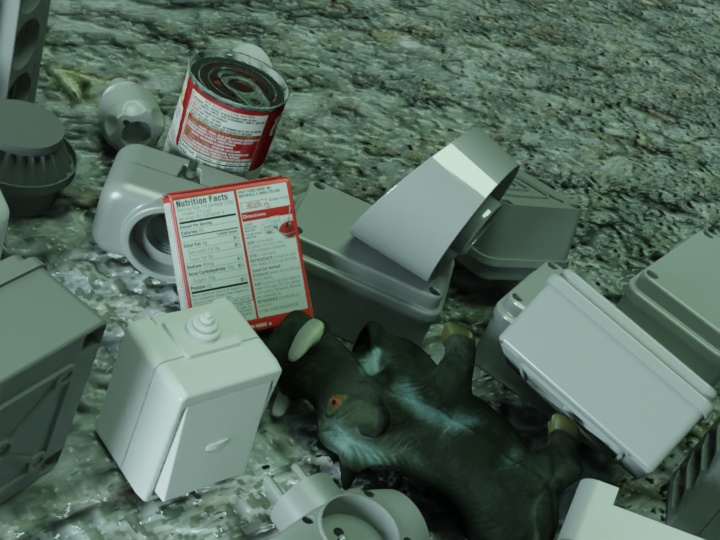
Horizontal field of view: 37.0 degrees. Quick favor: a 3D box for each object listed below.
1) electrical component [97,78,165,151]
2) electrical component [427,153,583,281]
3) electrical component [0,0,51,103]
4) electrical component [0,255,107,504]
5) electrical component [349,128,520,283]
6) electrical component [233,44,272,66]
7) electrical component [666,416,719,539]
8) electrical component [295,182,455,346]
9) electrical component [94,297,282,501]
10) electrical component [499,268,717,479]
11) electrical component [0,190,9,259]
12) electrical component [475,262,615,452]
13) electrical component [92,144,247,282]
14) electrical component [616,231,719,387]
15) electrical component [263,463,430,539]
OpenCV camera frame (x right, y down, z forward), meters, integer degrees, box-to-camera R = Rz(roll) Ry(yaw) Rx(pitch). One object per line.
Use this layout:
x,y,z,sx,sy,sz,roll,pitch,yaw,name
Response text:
-0.165,-0.113,0.762,0.043,0.043,0.062,2,39,-29,electrical component
0.097,-0.039,0.787,0.078,0.057,0.113,2,23,-29,electrical component
-0.245,-0.159,0.704,0.063,0.121,0.078,23,35,2,electrical component
-0.176,0.063,0.468,0.056,0.108,0.109,37,36,13,electrical component
0.048,-0.042,0.652,0.064,0.099,0.099,38,36,8,electrical component
-0.101,-0.151,0.849,0.045,0.045,0.055,34,36,13,electrical component
0.241,0.132,0.652,0.076,0.083,0.047,27,35,3,electrical component
0.000,0.000,0.701,0.113,0.057,0.078,24,35,-1,electrical component
-0.083,0.062,0.535,0.062,0.096,0.061,-13,50,-41,electrical component
0.137,0.062,0.611,0.109,0.056,0.108,42,-3,16,electrical component
-0.245,-0.026,0.585,0.095,0.059,0.053,-5,45,-36,electrical component
0.143,0.055,0.716,0.113,0.057,0.078,36,36,16,electrical component
-0.116,-0.032,0.676,0.095,0.053,0.059,18,35,-10,electrical component
0.217,0.028,0.693,0.078,0.057,0.113,40,38,21,electrical component
-0.018,0.128,0.534,0.077,0.044,0.079,-13,50,-42,electrical component
